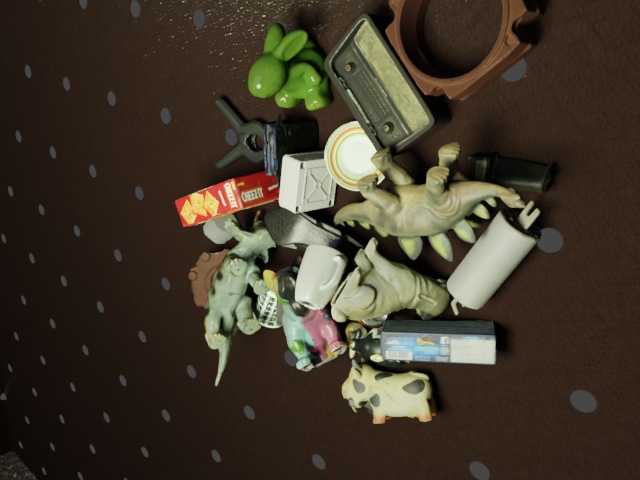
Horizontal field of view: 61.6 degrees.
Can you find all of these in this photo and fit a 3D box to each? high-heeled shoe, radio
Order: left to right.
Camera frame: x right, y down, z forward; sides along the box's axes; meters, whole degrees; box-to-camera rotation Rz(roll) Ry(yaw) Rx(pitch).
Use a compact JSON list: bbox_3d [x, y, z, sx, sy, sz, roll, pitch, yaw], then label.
[{"bbox_3d":[-0.002,-0.003,1.120,0.249,0.145,0.086,33,104,45],"label":"high-heeled shoe"},{"bbox_3d":[0.113,-0.266,0.948,0.131,0.073,0.229,-37,79,41],"label":"radio"}]

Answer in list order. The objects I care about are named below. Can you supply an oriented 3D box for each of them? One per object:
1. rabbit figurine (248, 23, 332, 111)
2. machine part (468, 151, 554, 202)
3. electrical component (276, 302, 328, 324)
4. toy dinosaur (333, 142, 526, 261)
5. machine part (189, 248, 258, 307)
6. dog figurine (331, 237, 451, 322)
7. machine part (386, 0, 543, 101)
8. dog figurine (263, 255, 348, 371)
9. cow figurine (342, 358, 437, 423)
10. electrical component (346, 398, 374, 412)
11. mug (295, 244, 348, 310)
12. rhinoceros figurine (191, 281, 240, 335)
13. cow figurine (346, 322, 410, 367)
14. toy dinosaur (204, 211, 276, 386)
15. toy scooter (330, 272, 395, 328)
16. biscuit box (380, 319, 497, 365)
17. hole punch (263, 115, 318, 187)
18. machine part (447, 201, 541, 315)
[{"bbox_3d":[-0.059,-0.317,1.010,0.121,0.170,0.159,26,120,30],"label":"rabbit figurine"},{"bbox_3d":[0.305,-0.101,0.867,0.139,0.039,0.084,8,100,40],"label":"machine part"},{"bbox_3d":[-0.039,0.140,1.181,0.115,0.058,0.134,6,106,-2],"label":"electrical component"},{"bbox_3d":[0.148,-0.054,0.926,0.472,0.105,0.198,6,138,53],"label":"toy dinosaur"},{"bbox_3d":[-0.233,0.104,1.318,0.179,0.056,0.179,0,91,11],"label":"machine part"},{"bbox_3d":[0.131,0.111,0.967,0.190,0.172,0.121,33,169,-2],"label":"dog figurine"},{"bbox_3d":[0.216,-0.336,0.832,0.201,0.087,0.201,-35,80,40],"label":"machine part"},{"bbox_3d":[-0.035,0.147,1.104,0.108,0.191,0.219,-25,73,-1],"label":"dog figurine"},{"bbox_3d":[0.134,0.303,1.094,0.195,0.085,0.127,-10,78,27],"label":"cow figurine"},{"bbox_3d":[0.107,0.344,1.171,0.102,0.045,0.078,18,116,35],"label":"electrical component"},{"bbox_3d":[0.005,0.072,0.980,0.110,0.080,0.107,-5,58,53],"label":"mug"},{"bbox_3d":[-0.275,0.168,1.413,0.190,0.073,0.112,48,127,18],"label":"rhinoceros figurine"},{"bbox_3d":[0.108,0.214,1.093,0.168,0.098,0.068,2,112,39],"label":"cow figurine"},{"bbox_3d":[-0.197,0.112,1.219,0.404,0.131,0.192,-64,24,16],"label":"toy dinosaur"},{"bbox_3d":[0.070,0.115,1.092,0.184,0.135,0.075,30,91,9],"label":"toy scooter"},{"bbox_3d":[0.212,0.182,0.970,0.203,0.063,0.059,0,106,15],"label":"biscuit box"},{"bbox_3d":[-0.074,-0.190,1.107,0.092,0.116,0.142,21,117,43],"label":"hole punch"},{"bbox_3d":[0.287,0.033,0.899,0.079,0.079,0.243,43,128,21],"label":"machine part"}]
